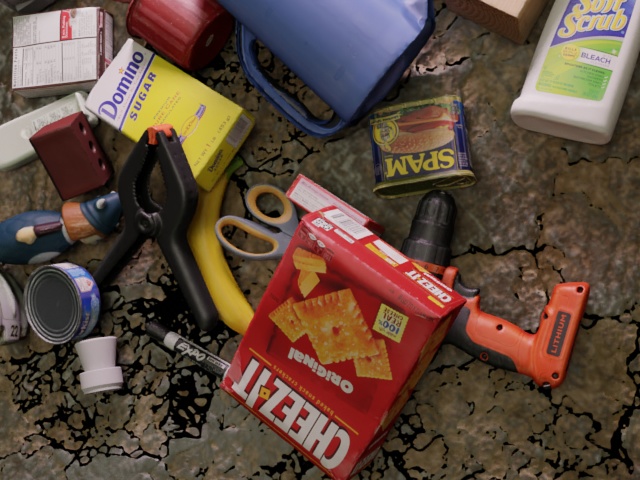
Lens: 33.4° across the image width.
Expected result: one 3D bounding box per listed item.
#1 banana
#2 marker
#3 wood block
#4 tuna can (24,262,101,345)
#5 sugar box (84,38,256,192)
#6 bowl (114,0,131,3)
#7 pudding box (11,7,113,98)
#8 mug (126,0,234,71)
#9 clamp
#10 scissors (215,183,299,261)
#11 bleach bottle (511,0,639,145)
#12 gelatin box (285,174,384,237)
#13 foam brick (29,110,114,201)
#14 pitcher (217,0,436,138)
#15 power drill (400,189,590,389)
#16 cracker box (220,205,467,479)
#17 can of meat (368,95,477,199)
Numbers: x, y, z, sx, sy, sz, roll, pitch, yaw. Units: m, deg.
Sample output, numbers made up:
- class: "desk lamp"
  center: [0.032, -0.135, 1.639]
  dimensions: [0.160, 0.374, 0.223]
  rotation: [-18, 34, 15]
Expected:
- class: "banana"
  center: [-0.107, 0.009, 1.122]
  dimensions: [0.070, 0.037, 0.198]
  rotation: [-9, 81, 14]
- class: "marker"
  center: [-0.134, 0.118, 1.125]
  dimensions: [0.121, 0.020, 0.020]
  rotation: [28, 91, 17]
- class: "wood block"
  center: [0.209, -0.312, 1.051]
  dimensions: [0.091, 0.090, 0.206]
  rotation: [29, 91, 16]
- class: "tuna can"
  center: [-0.277, 0.067, 1.148]
  dimensions: [0.086, 0.033, 0.086]
  rotation: [5, 99, 32]
- class: "sugar box"
  center: [-0.162, -0.135, 1.135]
  dimensions: [0.176, 0.048, 0.093]
  rotation: [33, 87, 24]
- class: "bowl"
  center: [-0.214, -0.350, 1.188]
  dimensions: [0.162, 0.055, 0.162]
  rotation: [-2, 83, 15]
- class: "pudding box"
  center: [-0.290, -0.211, 1.199]
  dimensions: [0.114, 0.039, 0.090]
  rotation: [-4, 82, 17]
- class: "mug"
  center: [-0.139, -0.241, 1.144]
  dimensions: [0.081, 0.093, 0.117]
  rotation: [37, 57, 11]
- class: "clamp"
  center: [-0.178, -0.016, 1.103]
  dimensions: [0.165, 0.036, 0.210]
  rotation: [8, 107, 29]
- class: "scissors"
  center: [-0.007, 0.001, 1.104]
  dimensions: [0.202, 0.016, 0.096]
  rotation: [16, 66, 2]
- class: "bleach bottle"
  center: [0.268, -0.225, 1.039]
  dimensions: [0.103, 0.068, 0.251]
  rotation: [15, 85, 17]
- class: "gelatin box"
  center: [0.015, -0.027, 1.075]
  dimensions: [0.089, 0.073, 0.030]
  rotation: [33, 93, 16]
- class: "foam brick"
  center: [-0.267, -0.092, 1.155]
  dimensions: [0.051, 0.053, 0.078]
  rotation: [-21, 111, 13]
- class: "pitcher"
  center: [-0.021, -0.228, 1.059]
  dimensions: [0.243, 0.145, 0.149]
  rotation: [40, 73, 4]
- class: "power drill"
  center: [0.160, 0.056, 1.035]
  dimensions: [0.188, 0.057, 0.184]
  rotation: [14, 91, 19]
- class: "cracker box"
  center: [0.016, 0.101, 1.017]
  dimensions: [0.164, 0.072, 0.214]
  rotation: [36, 117, 19]
- class: "can of meat"
  center: [0.101, -0.093, 1.070]
  dimensions: [0.102, 0.057, 0.084]
  rotation: [-8, 79, 14]
